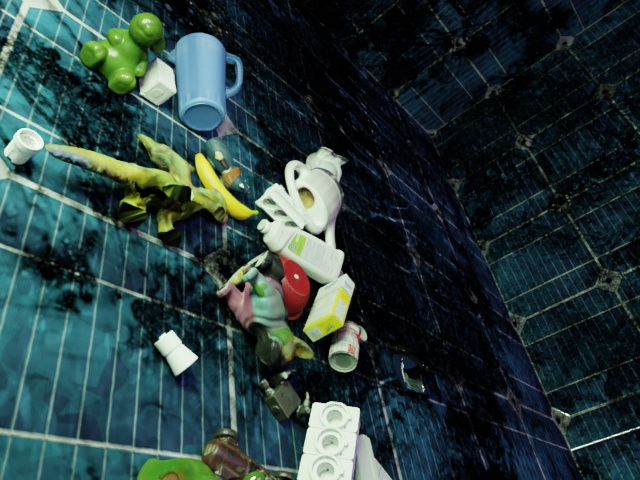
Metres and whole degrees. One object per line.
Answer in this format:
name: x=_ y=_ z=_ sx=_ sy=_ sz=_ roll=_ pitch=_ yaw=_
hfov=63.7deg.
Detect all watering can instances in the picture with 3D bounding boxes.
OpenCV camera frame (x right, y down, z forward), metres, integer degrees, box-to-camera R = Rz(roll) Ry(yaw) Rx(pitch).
watering can: x=0.004 y=-0.073 z=1.460 sx=0.345 sy=0.103 sz=0.228 roll=63 pitch=28 yaw=-11

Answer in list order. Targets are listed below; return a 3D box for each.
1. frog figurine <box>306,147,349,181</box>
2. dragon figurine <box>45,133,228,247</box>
frog figurine: x=0.007 y=-0.201 z=1.632 sx=0.135 sy=0.123 sz=0.161 roll=36 pitch=67 yaw=-52
dragon figurine: x=-0.320 y=-0.124 z=0.997 sx=0.405 sy=0.121 sz=0.248 roll=36 pitch=15 yaw=-39
